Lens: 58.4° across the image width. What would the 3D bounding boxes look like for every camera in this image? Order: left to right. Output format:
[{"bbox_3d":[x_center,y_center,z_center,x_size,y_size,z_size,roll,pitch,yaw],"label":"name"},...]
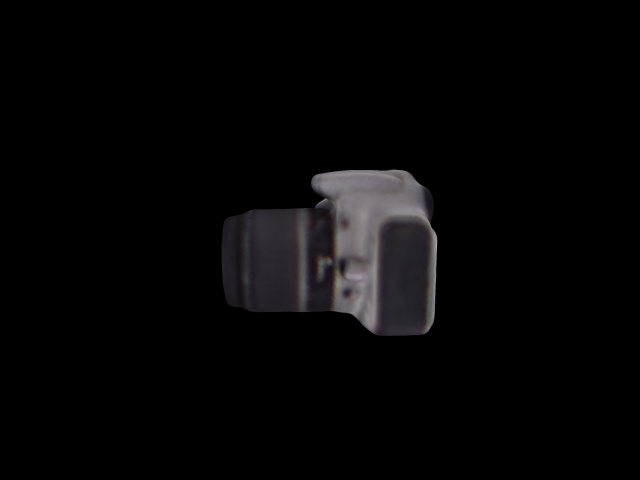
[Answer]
[{"bbox_3d":[0.004,0.001,0.400,0.137,0.101,0.143,-1,7,-4],"label":"camera"}]
